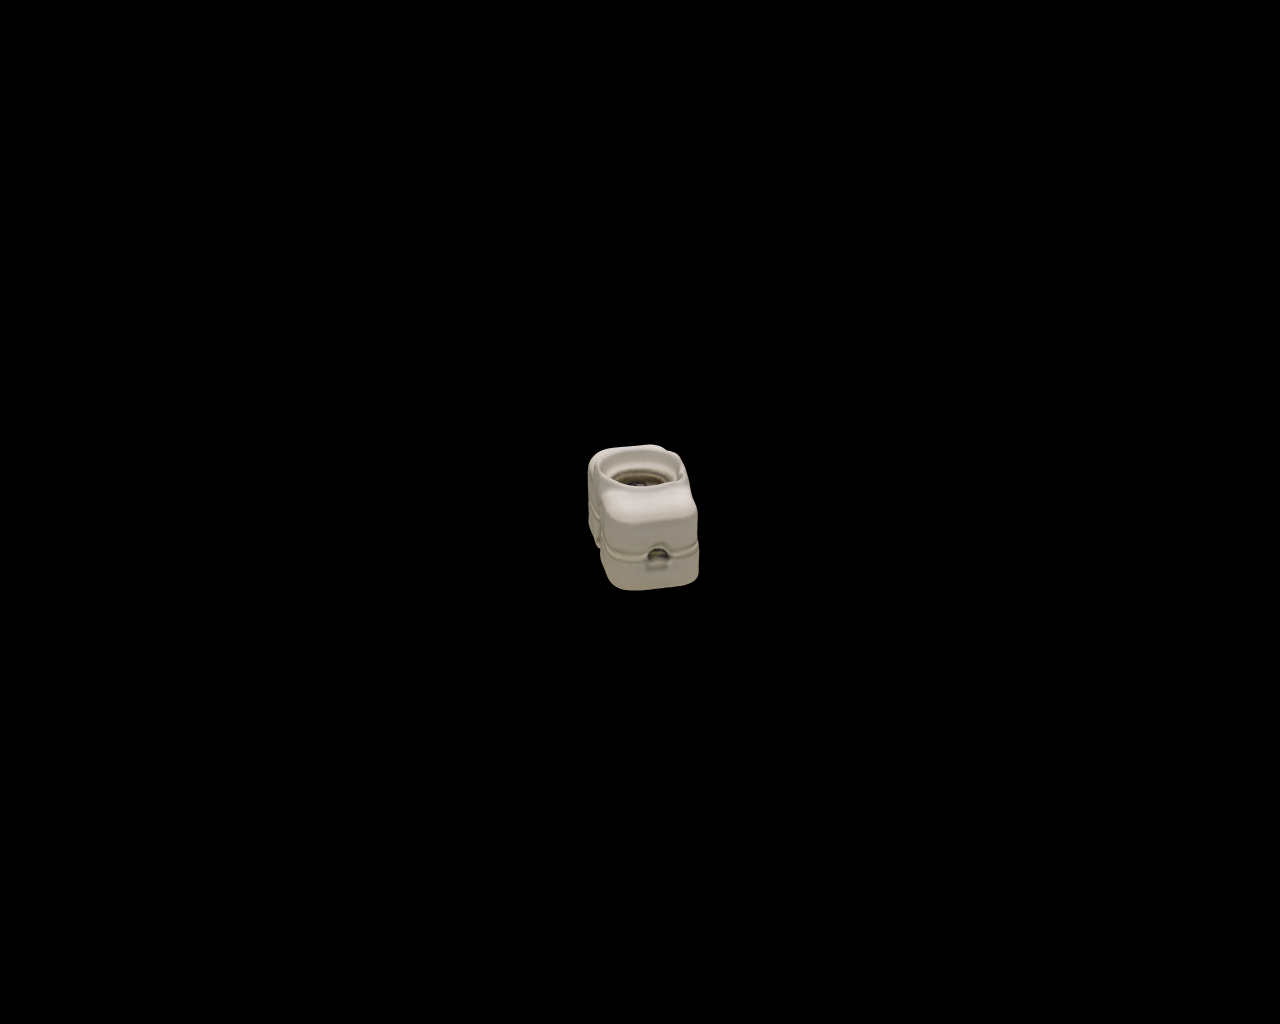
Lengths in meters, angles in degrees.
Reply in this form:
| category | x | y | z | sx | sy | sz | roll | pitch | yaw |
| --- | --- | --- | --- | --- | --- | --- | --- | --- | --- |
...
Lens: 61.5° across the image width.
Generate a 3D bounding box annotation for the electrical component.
| category | x | y | z | sx | sy | sz | roll | pitch | yaw |
| --- | --- | --- | --- | --- | --- | --- | --- | --- | --- |
| electrical component | 0.001 | -0.003 | 0.650 | 0.054 | 0.059 | 0.095 | -5 | 29 | -10 |
